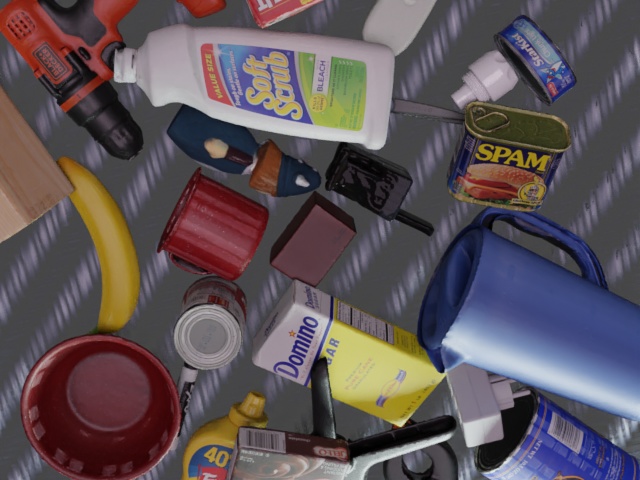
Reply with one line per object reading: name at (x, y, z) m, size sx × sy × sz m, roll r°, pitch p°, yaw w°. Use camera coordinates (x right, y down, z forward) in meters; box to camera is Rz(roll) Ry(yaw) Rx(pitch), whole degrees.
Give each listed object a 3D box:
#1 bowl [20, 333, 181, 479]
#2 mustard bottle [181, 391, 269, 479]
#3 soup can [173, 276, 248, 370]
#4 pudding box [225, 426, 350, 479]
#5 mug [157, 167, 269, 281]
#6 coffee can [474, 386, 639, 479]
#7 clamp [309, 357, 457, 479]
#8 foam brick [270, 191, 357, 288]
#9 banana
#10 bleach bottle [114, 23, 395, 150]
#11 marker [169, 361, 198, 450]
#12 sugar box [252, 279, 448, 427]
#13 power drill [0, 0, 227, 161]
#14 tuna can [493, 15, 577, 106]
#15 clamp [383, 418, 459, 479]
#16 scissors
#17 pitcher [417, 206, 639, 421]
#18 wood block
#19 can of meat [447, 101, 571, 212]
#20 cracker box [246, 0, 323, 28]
bowl at (-0.220, 0.165, 1.093) m, size 0.162 × 0.055 × 0.162 m, roll 0°, pitch 103°, yaw -1°
mustard bottle at (-0.099, 0.245, 1.113) m, size 0.096 × 0.058 × 0.192 m, roll 22°, pitch 102°, yaw -5°
soup can at (-0.107, 0.080, 1.051) m, size 0.068 × 0.102 × 0.068 m, roll 0°, pitch 103°, yaw -1°
pudding box at (-0.035, 0.234, 1.055) m, size 0.113 × 0.039 × 0.090 m, roll 11°, pitch 119°, yaw -7°
mug at (-0.107, -0.005, 1.045) m, size 0.081 × 0.093 × 0.117 m, roll 27°, pitch 131°, yaw -12°
coffee can at (0.244, 0.230, 1.093) m, size 0.140 × 0.103 × 0.103 m, roll 34°, pitch 100°, yaw -9°
clamp at (0.013, 0.211, 1.087) m, size 0.164 × 0.036 × 0.210 m, roll 34°, pitch 118°, yaw -20°
foam brick at (-0.007, 0.001, 1.059) m, size 0.053 × 0.051 × 0.078 m, roll 35°, pitch 102°, yaw -12°
banana at (-0.218, 0.012, 1.066) m, size 0.069 × 0.037 × 0.198 m, roll -5°, pitch 103°, yaw 0°
bleach bottle at (-0.062, -0.143, 0.981) m, size 0.250 × 0.068 × 0.102 m, roll 3°, pitch 104°, yaw -10°
marker at (-0.143, 0.161, 1.112) m, size 0.020 × 0.020 × 0.121 m, roll 16°, pitch 103°, yaw -5°
sugar box at (0.029, 0.115, 1.066) m, size 0.176 × 0.048 × 0.093 m, roll 23°, pitch 123°, yaw -17°
power drill at (-0.182, -0.192, 1.007) m, size 0.188 × 0.057 × 0.184 m, roll -38°, pitch 105°, yaw 7°
tuna can at (0.203, -0.170, 1.005) m, size 0.034 × 0.086 × 0.086 m, roll -38°, pitch 101°, yaw 6°
clamp at (0.127, 0.263, 1.132) m, size 0.120 × 0.039 × 0.171 m, roll -16°, pitch 103°, yaw 0°
scissors at (0.047, -0.120, 1.050) m, size 0.201 × 0.016 × 0.096 m, roll 26°, pitch 103°, yaw -7°
pitcher at (0.231, 0.078, 1.053) m, size 0.242 × 0.145 × 0.149 m, roll 23°, pitch 114°, yaw -10°
wood block at (-0.339, -0.097, 0.998) m, size 0.091 × 0.090 × 0.206 m, roll -27°, pitch 103°, yaw 30°
can of meat at (0.178, -0.078, 1.027) m, size 0.102 × 0.057 × 0.084 m, roll 10°, pitch 132°, yaw -3°
cracker box at (-0.067, -0.297, 0.930) m, size 0.072 × 0.164 × 0.213 m, roll -24°, pitch 103°, yaw 7°
